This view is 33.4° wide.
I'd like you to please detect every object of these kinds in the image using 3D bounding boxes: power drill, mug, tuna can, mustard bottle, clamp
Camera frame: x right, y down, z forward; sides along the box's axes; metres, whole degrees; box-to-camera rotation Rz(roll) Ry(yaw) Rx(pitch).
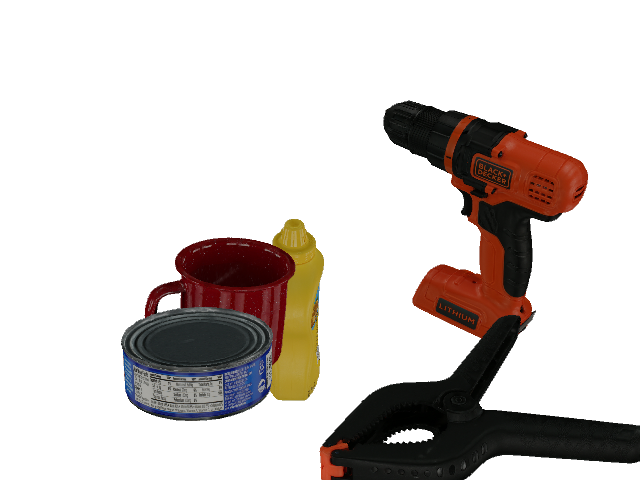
[{"bbox_3d":[0.126,-0.016,0.914,0.185,0.188,0.057,26,41,30],"label":"power drill"},{"bbox_3d":[-0.079,0.055,0.831,0.117,0.081,0.093,-7,27,-25],"label":"mug"},{"bbox_3d":[-0.070,0.069,0.610,0.086,0.034,0.086,0,19,0],"label":"tuna can"},{"bbox_3d":[-0.027,0.060,1.041,0.058,0.192,0.096,2,38,0],"label":"mustard bottle"},{"bbox_3d":[0.093,0.116,0.728,0.209,0.036,0.165,-11,30,-14],"label":"clamp"}]
